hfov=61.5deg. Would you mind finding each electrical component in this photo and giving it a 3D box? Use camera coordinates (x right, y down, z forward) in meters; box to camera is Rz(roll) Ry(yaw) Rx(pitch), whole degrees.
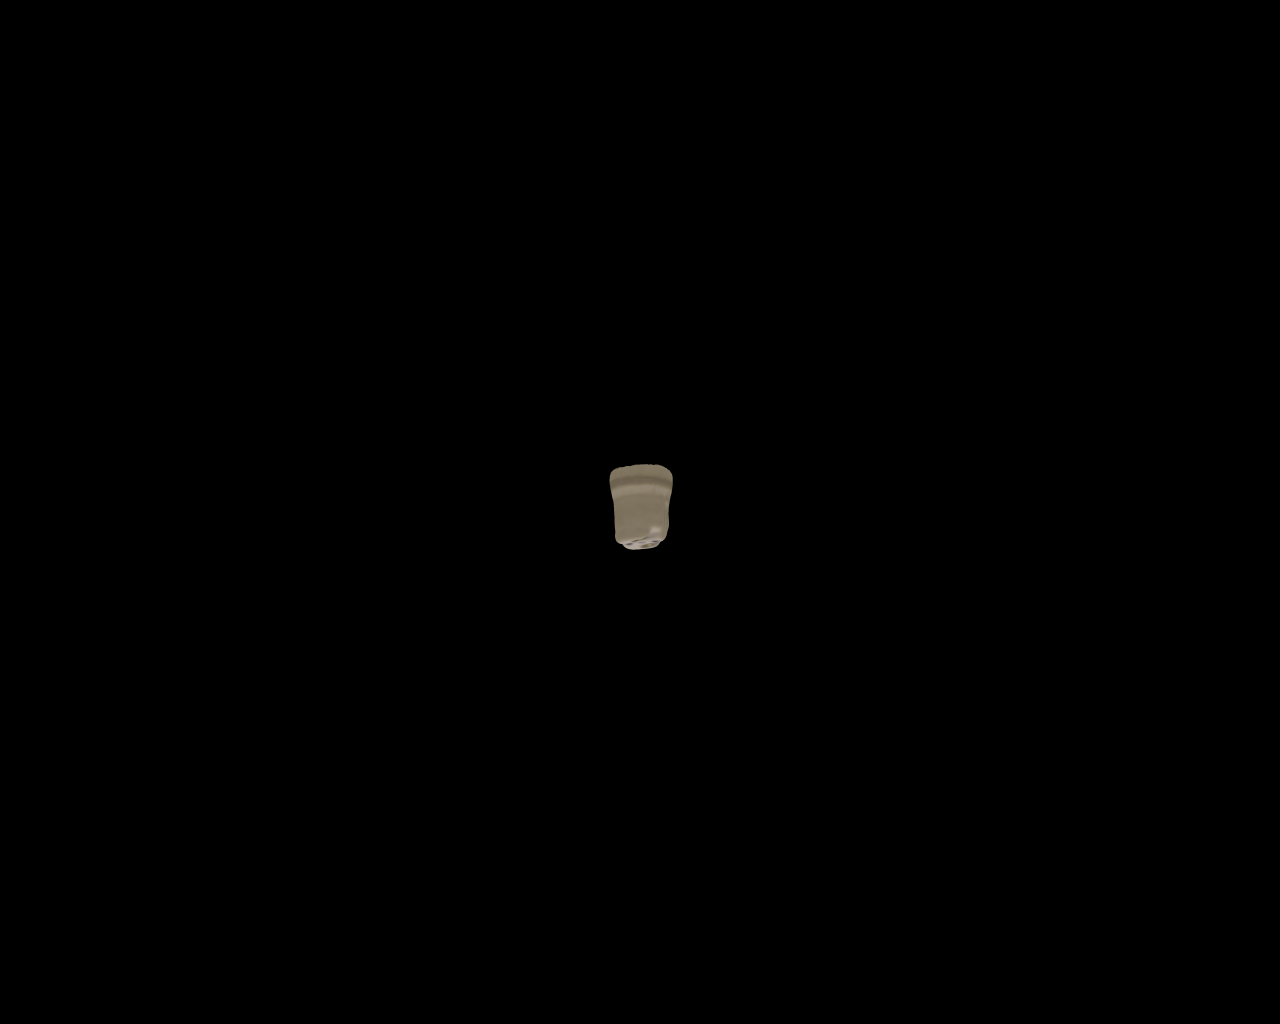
[{"bbox_3d":[0.001,-0.003,0.650,0.040,0.046,0.040,0,-14,0],"label":"electrical component"}]
